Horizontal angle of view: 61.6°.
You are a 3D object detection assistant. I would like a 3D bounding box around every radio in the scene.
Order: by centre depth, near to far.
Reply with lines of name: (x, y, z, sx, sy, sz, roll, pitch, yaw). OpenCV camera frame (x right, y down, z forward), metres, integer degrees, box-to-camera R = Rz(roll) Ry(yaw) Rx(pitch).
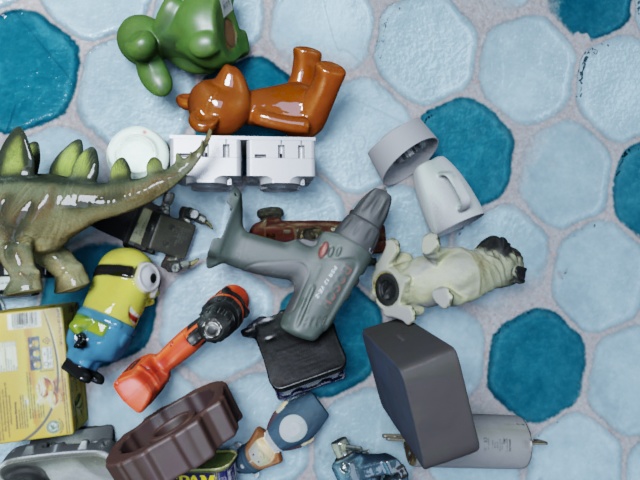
radio: (0.122, 0.187, 0.700, 0.073, 0.229, 0.131, -16, 93, -5)

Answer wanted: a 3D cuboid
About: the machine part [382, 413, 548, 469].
machine part: (0.213, 0.291, 0.781, 0.243, 0.079, 0.079, 5, 87, -6)

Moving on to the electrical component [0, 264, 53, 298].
electrical component: (-0.417, 0.011, 0.725, 0.115, 0.058, 0.134, 0, 88, -5)

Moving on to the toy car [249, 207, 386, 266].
toy car: (-0.002, -0.002, 0.780, 0.202, 0.053, 0.089, 1, 85, -6)

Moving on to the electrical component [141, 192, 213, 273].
electrical component: (-0.199, -0.006, 0.749, 0.078, 0.045, 0.102, 33, 77, -47)

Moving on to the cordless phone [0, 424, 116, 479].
cordless phone: (-0.331, 0.295, 0.662, 0.147, 0.184, 0.088, -2, 84, -7)

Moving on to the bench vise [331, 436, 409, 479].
bench vise: (0.025, 0.401, 0.735, 0.241, 0.129, 0.223, -24, 92, -14)

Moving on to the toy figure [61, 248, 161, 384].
toy figure: (-0.279, 0.095, 0.711, 0.089, 0.082, 0.180, 29, 70, -11)

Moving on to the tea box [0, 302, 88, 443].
tea box: (-0.375, 0.173, 0.719, 0.098, 0.068, 0.169, -4, 90, -7)

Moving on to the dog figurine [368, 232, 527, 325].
dog figurine: (0.187, 0.056, 0.790, 0.190, 0.172, 0.121, 1, 83, -40)

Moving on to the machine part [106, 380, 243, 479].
machine part: (-0.184, 0.252, 0.691, 0.179, 0.179, 0.056, -27, 94, -7)

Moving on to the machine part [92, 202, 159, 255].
machine part: (-0.288, -0.035, 0.753, 0.139, 0.039, 0.084, 19, 92, -7)

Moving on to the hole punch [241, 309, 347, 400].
hole punch: (-0.027, 0.158, 0.763, 0.142, 0.092, 0.116, -18, 60, -5)

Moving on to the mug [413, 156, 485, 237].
mug: (0.180, -0.068, 0.781, 0.081, 0.109, 0.107, -26, 77, -2)

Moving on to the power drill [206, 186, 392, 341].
power drill: (-0.033, 0.002, 0.718, 0.207, 0.086, 0.232, 23, 84, -10)

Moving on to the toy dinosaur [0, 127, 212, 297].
toy dinosaur: (-0.351, -0.030, 0.642, 0.472, 0.105, 0.198, -9, 88, 0)

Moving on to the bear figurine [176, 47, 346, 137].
bear figurine: (-0.084, -0.200, 0.726, 0.196, 0.120, 0.131, 4, 121, -27)

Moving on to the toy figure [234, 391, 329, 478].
toy figure: (-0.061, 0.278, 0.761, 0.154, 0.057, 0.064, -38, 57, -5)

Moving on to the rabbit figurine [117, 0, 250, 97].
rabbit figurine: (-0.201, -0.265, 0.733, 0.170, 0.121, 0.159, -2, 49, 17)
